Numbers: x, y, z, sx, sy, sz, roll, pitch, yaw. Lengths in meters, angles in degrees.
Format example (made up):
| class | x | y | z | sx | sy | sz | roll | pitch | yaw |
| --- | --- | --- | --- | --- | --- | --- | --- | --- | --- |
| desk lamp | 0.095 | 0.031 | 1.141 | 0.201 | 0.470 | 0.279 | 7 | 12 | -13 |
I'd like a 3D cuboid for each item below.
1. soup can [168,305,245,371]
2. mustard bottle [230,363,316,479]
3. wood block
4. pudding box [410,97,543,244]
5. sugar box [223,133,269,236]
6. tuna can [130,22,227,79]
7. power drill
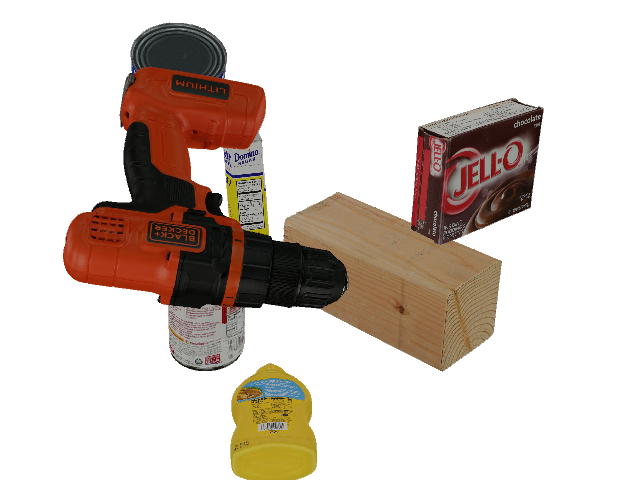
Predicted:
| class | x | y | z | sx | sy | sz | roll | pitch | yaw |
| --- | --- | --- | --- | --- | --- | --- | --- | --- | --- |
| soup can | -0.098 | 0.054 | 0.921 | 0.068 | 0.102 | 0.068 | 2 | 35 | -2 |
| mustard bottle | -0.057 | 0.204 | 1.258 | 0.096 | 0.058 | 0.191 | -3 | 27 | -3 |
| wood block | 0.067 | 0.037 | 1.071 | 0.206 | 0.091 | 0.090 | 25 | 38 | 35 |
| pudding box | 0.124 | -0.057 | 0.846 | 0.113 | 0.090 | 0.039 | -22 | 37 | -37 |
| sugar box | -0.092 | -0.053 | 1.318 | 0.048 | 0.176 | 0.093 | -10 | 24 | -8 |
| tuna can | -0.128 | -0.156 | 0.964 | 0.086 | 0.086 | 0.034 | 0 | -37 | -9 |
| power drill | -0.074 | -0.035 | 0.734 | 0.184 | 0.187 | 0.057 | 9 | -45 | -13 |
